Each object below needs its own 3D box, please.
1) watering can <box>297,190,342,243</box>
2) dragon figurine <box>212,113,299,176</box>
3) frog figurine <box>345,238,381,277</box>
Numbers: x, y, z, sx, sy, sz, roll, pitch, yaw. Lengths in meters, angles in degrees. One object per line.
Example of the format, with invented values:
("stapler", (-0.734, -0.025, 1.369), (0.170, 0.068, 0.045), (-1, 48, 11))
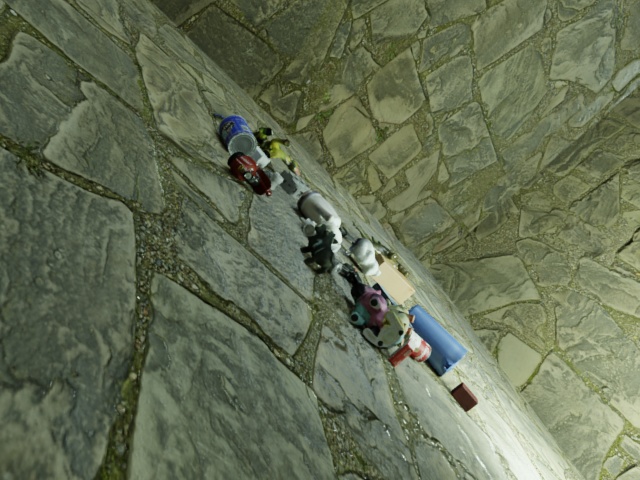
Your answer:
("watering can", (0.006, -0.095, 1.896), (0.227, 0.104, 0.343), (52, -6, 17))
("dragon figurine", (-0.251, -0.391, 2.122), (0.410, 0.123, 0.242), (32, -6, -3))
("frog figurine", (0.190, 0.071, 2.057), (0.160, 0.123, 0.136), (37, -10, 7))
